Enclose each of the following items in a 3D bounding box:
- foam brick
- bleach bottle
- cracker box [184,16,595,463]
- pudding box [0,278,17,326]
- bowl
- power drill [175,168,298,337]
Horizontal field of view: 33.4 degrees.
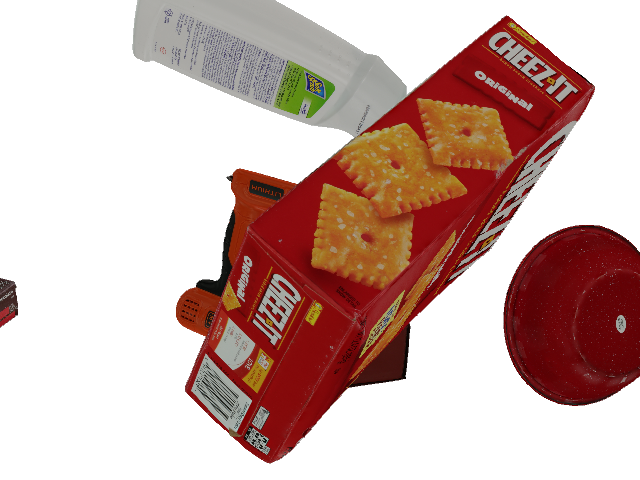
[{"bbox_3d":[0.030,0.064,0.792,0.053,0.051,0.078,-7,32,-12],"label":"foam brick"},{"bbox_3d":[-0.029,-0.141,0.878,0.251,0.068,0.103,28,-32,3],"label":"bleach bottle"},{"bbox_3d":[0.036,0.002,0.560,0.213,0.072,0.164,-40,-14,-35],"label":"cracker box"},{"bbox_3d":[-0.331,0.058,0.910,0.114,0.039,0.090,9,26,19],"label":"pudding box"},{"bbox_3d":[0.241,0.068,0.920,0.161,0.162,0.055,0,4,-21],"label":"bowl"},{"bbox_3d":[-0.052,0.031,1.094,0.185,0.188,0.057,19,3,28],"label":"power drill"}]
